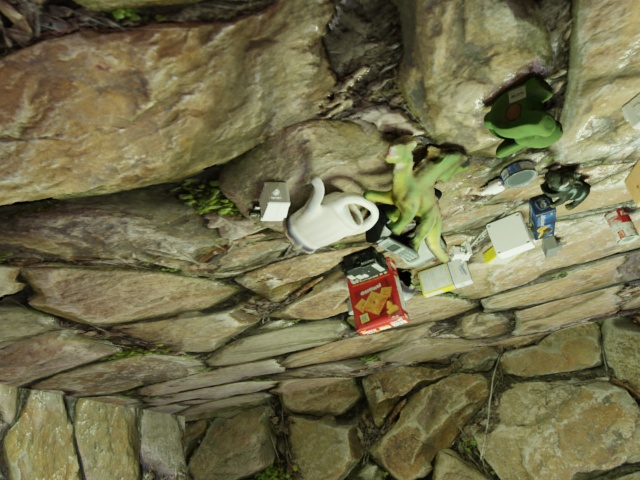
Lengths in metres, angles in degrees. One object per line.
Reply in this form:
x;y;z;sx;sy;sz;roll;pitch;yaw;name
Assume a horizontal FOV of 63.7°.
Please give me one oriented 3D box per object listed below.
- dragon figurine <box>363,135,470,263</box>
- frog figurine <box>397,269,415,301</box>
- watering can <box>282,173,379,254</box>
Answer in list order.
0.262;-0.107;1.209;0.406;0.125;0.240;31;109;-39;dragon figurine
0.254;0.178;1.813;0.138;0.124;0.156;-10;148;-45;frog figurine
0.004;-0.063;1.247;0.222;0.106;0.344;-27;153;24;watering can
